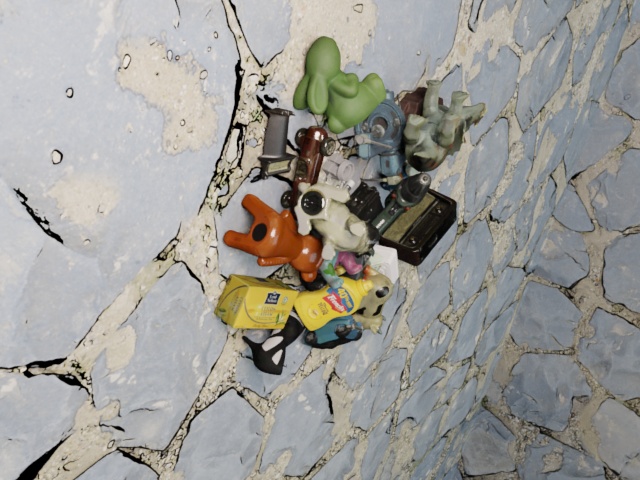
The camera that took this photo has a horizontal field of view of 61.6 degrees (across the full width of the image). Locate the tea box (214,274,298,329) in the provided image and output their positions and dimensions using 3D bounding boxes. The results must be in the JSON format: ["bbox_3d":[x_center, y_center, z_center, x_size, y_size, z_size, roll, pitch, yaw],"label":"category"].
[{"bbox_3d":[-0.134,0.135,1.158,0.169,0.068,0.098,12,103,-54],"label":"tea box"}]

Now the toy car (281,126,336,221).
[{"bbox_3d":[-0.030,-0.133,1.096,0.053,0.089,0.202,-7,119,-50],"label":"toy car"}]

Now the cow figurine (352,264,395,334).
[{"bbox_3d":[0.134,0.168,1.415,0.194,0.127,0.085,-65,179,38],"label":"cow figurine"}]

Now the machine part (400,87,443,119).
[{"bbox_3d":[0.254,-0.301,1.382,0.179,0.056,0.179,-30,134,-37],"label":"machine part"}]

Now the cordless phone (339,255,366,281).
[{"bbox_3d":[0.079,0.072,1.398,0.184,0.089,0.146,-23,132,-68],"label":"cordless phone"}]

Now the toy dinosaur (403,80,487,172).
[{"bbox_3d":[0.254,-0.225,1.210,0.405,0.131,0.191,-50,149,-40],"label":"toy dinosaur"}]

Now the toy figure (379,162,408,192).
[{"bbox_3d":[0.207,-0.161,1.413,0.154,0.064,0.058,-23,168,-37],"label":"toy figure"}]

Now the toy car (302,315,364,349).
[{"bbox_3d":[0.029,0.220,1.391,0.109,0.162,0.103,21,52,-48],"label":"toy car"}]

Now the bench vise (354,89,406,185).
[{"bbox_3d":[0.133,-0.218,1.205,0.240,0.129,0.223,-37,133,-59],"label":"bench vise"}]

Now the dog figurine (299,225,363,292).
[{"bbox_3d":[-0.003,-0.004,1.217,0.108,0.192,0.219,-28,98,-36],"label":"dog figurine"}]

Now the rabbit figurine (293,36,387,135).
[{"bbox_3d":[0.019,-0.305,1.051,0.159,0.121,0.170,-45,124,-13],"label":"rabbit figurine"}]

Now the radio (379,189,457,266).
[{"bbox_3d":[0.283,-0.040,1.529,0.229,0.131,0.073,-47,144,-21],"label":"radio"}]

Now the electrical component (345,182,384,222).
[{"bbox_3d":[0.101,-0.059,1.344,0.134,0.058,0.114,-51,142,-17],"label":"electrical component"}]

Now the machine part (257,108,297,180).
[{"bbox_3d":[-0.081,-0.187,1.040,0.084,0.039,0.138,-19,129,-35],"label":"machine part"}]

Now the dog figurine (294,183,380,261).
[{"bbox_3d":[0.036,-0.042,1.089,0.121,0.172,0.190,-27,174,14],"label":"dog figurine"}]

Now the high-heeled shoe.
[{"bbox_3d":[-0.067,0.237,1.246,0.248,0.145,0.086,-11,122,-47],"label":"high-heeled shoe"}]

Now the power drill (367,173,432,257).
[{"bbox_3d":[0.157,-0.061,1.234,0.207,0.086,0.232,-53,180,-4],"label":"power drill"}]

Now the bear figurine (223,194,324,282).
[{"bbox_3d":[-0.074,0.002,1.085,0.195,0.132,0.120,24,93,-54],"label":"bear figurine"}]
